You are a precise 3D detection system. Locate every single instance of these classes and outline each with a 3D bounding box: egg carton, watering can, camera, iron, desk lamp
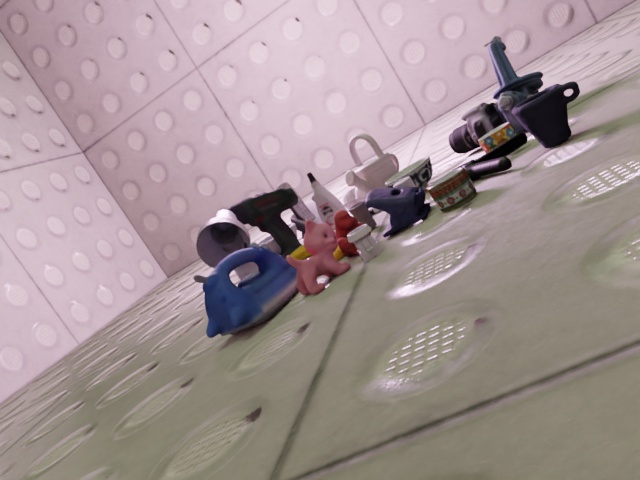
[{"bbox_3d":[0.134,-0.140,1.671,0.107,0.069,0.151,-25,10,40],"label":"egg carton"},{"bbox_3d":[0.136,-0.181,1.460,0.100,0.194,0.173,-27,10,33],"label":"watering can"},{"bbox_3d":[0.394,-0.282,1.433,0.136,0.101,0.143,-23,12,48],"label":"camera"},{"bbox_3d":[-0.132,0.075,1.107,0.118,0.141,0.259,-25,10,38],"label":"iron"},{"bbox_3d":[-0.192,0.030,1.351,0.118,0.213,0.203,-31,8,6],"label":"desk lamp"}]

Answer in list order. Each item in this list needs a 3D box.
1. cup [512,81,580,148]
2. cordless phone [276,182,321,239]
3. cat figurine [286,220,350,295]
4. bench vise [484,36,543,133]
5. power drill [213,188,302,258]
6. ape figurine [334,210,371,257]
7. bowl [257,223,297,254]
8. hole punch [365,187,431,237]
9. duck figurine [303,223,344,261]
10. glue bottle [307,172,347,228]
[{"bbox_3d":[0.409,-0.216,0.999,0.117,0.095,0.092,-23,12,46],"label":"cup"},{"bbox_3d":[-0.046,-0.112,1.765,0.094,0.185,0.148,-25,11,39],"label":"cordless phone"},{"bbox_3d":[-0.008,0.022,1.051,0.128,0.118,0.067,-37,10,-31],"label":"cat figurine"},{"bbox_3d":[0.448,-0.368,1.318,0.121,0.220,0.208,-29,9,22],"label":"bench vise"},{"bbox_3d":[-0.140,-0.029,1.529,0.230,0.208,0.075,-34,9,-14],"label":"power drill"},{"bbox_3d":[0.057,-0.017,1.132,0.078,0.092,0.076,-35,9,-21],"label":"ape figurine"},{"bbox_3d":[-0.126,0.024,1.640,0.167,0.075,0.167,-31,8,5],"label":"bowl"},{"bbox_3d":[0.152,-0.072,1.109,0.101,0.091,0.109,-28,9,24],"label":"hole punch"},{"bbox_3d":[0.011,0.004,1.199,0.105,0.086,0.077,-36,9,-28],"label":"duck figurine"},{"bbox_3d":[0.012,-0.110,1.574,0.078,0.173,0.037,-26,10,34],"label":"glue bottle"}]
